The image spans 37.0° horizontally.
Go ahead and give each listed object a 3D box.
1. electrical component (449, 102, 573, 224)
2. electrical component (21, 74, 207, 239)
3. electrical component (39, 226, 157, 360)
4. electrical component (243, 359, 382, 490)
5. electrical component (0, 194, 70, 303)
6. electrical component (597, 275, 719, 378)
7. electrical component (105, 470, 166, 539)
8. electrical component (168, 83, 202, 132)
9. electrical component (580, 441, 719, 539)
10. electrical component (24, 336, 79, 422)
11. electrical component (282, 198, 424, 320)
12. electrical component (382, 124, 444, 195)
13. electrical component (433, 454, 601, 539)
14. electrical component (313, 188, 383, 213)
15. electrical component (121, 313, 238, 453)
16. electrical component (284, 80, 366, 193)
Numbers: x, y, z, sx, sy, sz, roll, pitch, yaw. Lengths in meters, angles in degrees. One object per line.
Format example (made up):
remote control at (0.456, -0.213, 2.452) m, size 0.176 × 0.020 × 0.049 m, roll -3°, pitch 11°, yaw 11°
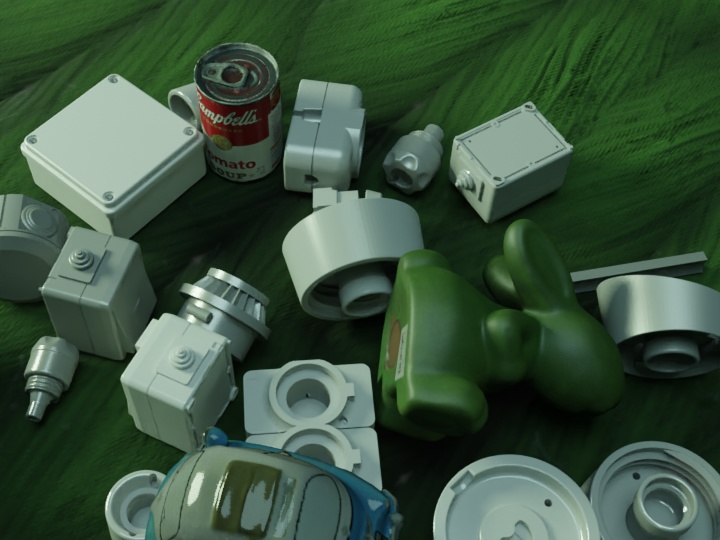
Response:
electrical component at (0.119, -0.084, 0.898) m, size 0.096 × 0.061 × 0.061 m, roll -27°, pitch 61°, yaw -19°
electrical component at (-0.203, -0.093, 0.895) m, size 0.109 × 0.056 × 0.109 m, roll 35°, pitch 61°, yaw 20°
electrical component at (-0.192, 0.016, 0.798) m, size 0.061 × 0.096 × 0.061 m, roll 14°, pitch 57°, yaw 6°
electrical component at (-0.032, 0.143, 0.739) m, size 0.089 × 0.061 × 0.150 m, roll -3°, pitch 56°, yaw -4°
electrical component at (-0.263, -0.015, 0.827) m, size 0.080 × 0.080 × 0.051 m, roll -3°, pitch 51°, yaw -4°
electrical component at (0.228, 0.040, 0.799) m, size 0.099 × 0.099 × 0.064 m, roll 4°, pitch 62°, yaw 0°
electrical component at (-0.144, 0.167, 0.727) m, size 0.055 × 0.047 × 0.055 m, roll 1°, pitch 56°, yaw -1°
electrical component at (-0.130, -0.153, 0.948) m, size 0.044 × 0.044 × 0.065 m, roll 40°, pitch 59°, yaw 22°
electrical component at (0.202, 0.168, 0.731) m, size 0.108 × 0.060 × 0.108 m, roll 1°, pitch 56°, yaw -2°
electrical component at (-0.230, 0.081, 0.790) m, size 0.035 × 0.035 × 0.061 m, roll 9°, pitch 59°, yaw 4°
electrical component at (0.000, 0.000, 0.812) m, size 0.108 × 0.108 × 0.060 m, roll -10°, pitch 63°, yaw -9°
electrical component at (0.050, -0.098, 0.916) m, size 0.043 × 0.043 × 0.062 m, roll 26°, pitch 58°, yaw 15°
electrical component at (0.100, 0.185, 0.716) m, size 0.108 × 0.060 × 0.108 m, roll 1°, pitch 56°, yaw -2°
electrical component at (-0.008, -0.040, 0.873) m, size 0.055 × 0.048 × 0.066 m, roll -4°, pitch 56°, yaw 4°
electrical component at (-0.130, 0.077, 0.759) m, size 0.061 × 0.096 × 0.061 m, roll 22°, pitch 58°, yaw 12°
electrical component at (-0.028, -0.112, 0.916) m, size 0.059 × 0.053 × 0.095 m, roll 7°, pitch 56°, yaw 3°
